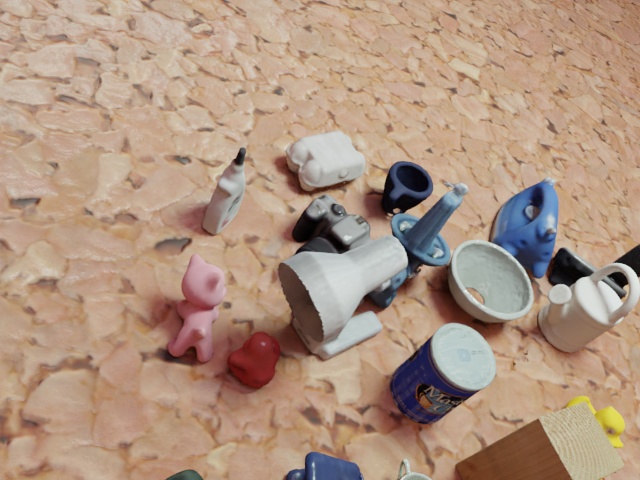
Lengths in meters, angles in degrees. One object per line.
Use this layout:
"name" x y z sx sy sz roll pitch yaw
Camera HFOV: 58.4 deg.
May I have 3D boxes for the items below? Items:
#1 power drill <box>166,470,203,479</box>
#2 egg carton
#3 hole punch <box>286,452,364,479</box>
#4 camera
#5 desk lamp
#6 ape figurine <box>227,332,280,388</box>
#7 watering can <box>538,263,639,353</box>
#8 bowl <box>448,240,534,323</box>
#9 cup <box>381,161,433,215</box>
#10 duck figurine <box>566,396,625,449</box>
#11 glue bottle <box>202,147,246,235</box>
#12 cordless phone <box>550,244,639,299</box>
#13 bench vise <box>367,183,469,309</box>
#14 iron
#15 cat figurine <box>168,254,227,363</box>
"power drill" -0.104 0.352 0.568 0.076 0.208 0.229 -21 65 -35
"egg carton" 0.013 -0.151 1.101 0.151 0.069 0.107 -19 64 -34
"hole punch" 0.014 0.328 0.719 0.101 0.091 0.108 10 51 -17
"camera" 0.009 0.003 0.960 0.143 0.100 0.137 46 50 14
"desk lamp" 0.028 0.081 0.833 0.204 0.213 0.117 -20 64 -34
"ape figurine" -0.087 0.160 0.802 0.078 0.092 0.076 1 54 -23
"watering can" 0.484 0.117 1.024 0.173 0.194 0.100 -11 60 -30
"bowl" 0.296 0.086 1.043 0.168 0.074 0.167 12 51 -15
"cup" 0.151 -0.083 1.095 0.091 0.095 0.118 40 49 9
"duck figurine" 0.458 0.303 0.942 0.078 0.086 0.104 3 54 -22
"glue bottle" -0.143 -0.084 0.910 0.037 0.173 0.078 31 48 1
"cordless phone" 0.558 0.043 1.121 0.147 0.185 0.094 36 49 5
"bench vise" 0.166 0.013 0.944 0.121 0.219 0.207 28 48 -2
"iron" 0.439 -0.053 1.170 0.118 0.141 0.258 26 48 -4
"cat figurine" -0.166 0.090 0.803 0.067 0.117 0.127 11 51 -16
